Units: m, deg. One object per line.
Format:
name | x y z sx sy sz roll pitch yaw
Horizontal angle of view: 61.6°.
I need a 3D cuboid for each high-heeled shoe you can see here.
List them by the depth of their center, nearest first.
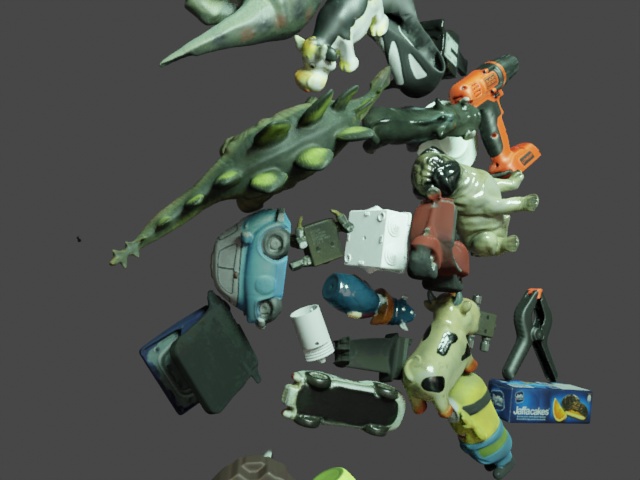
high-heeled shoe | 0.128 -0.330 0.790 0.086 0.145 0.248 -4 93 -26

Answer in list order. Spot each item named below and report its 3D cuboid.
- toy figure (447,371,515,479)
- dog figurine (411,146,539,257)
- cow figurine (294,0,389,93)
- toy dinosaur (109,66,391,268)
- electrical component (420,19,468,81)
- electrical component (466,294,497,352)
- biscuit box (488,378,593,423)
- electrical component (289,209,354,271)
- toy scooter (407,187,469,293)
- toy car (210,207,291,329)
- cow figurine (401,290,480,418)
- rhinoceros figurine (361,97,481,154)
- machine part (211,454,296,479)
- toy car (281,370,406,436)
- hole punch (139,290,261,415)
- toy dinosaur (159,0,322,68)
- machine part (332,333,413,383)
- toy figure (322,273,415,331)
toy figure | 0.258 0.299 0.881 0.089 0.082 0.180 -42 102 -31
dog figurine | 0.217 -0.052 0.856 0.191 0.121 0.172 11 115 -9
cow figurine | 0.021 -0.284 0.738 0.167 0.068 0.098 -52 150 -15
toy dinosaur | -0.060 -0.105 0.673 0.471 0.199 0.105 -40 102 -22
electrical component | 0.199 -0.300 0.872 0.119 0.048 0.074 3 91 -57
electrical component | 0.274 0.142 0.920 0.063 0.021 0.094 14 83 -24
biscuit box | 0.389 0.286 0.951 0.202 0.059 0.062 9 86 -24
electrical component | 0.000 -0.002 0.782 0.102 0.045 0.078 -12 93 -24
toy scooter | 0.173 0.002 0.783 0.183 0.075 0.135 29 64 -60
toy car | -0.094 0.031 0.716 0.103 0.109 0.161 9 97 -4
cow figurine | 0.192 0.163 0.843 0.195 0.086 0.127 -46 120 -34
rhinoceros figurine | 0.151 -0.179 0.818 0.190 0.112 0.073 -7 87 -17
machine part | -0.087 0.379 0.704 0.179 0.056 0.179 0 89 -6
toy car | 0.037 0.240 0.792 0.201 0.056 0.073 16 89 -23
hole punch | -0.155 0.154 0.697 0.142 0.092 0.116 61 38 -10
toy dinosaur | -0.050 -0.359 0.731 0.192 0.131 0.404 27 84 -22
machine part | 0.083 0.177 0.821 0.139 0.039 0.084 16 88 -31
toy figure | 0.076 0.093 0.811 0.154 0.058 0.064 25 85 -28
